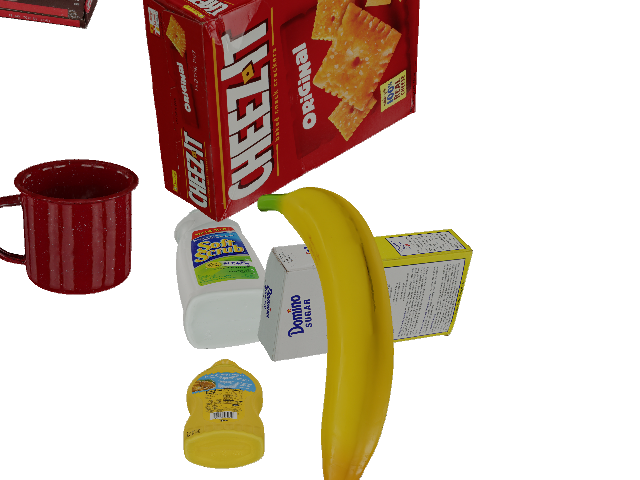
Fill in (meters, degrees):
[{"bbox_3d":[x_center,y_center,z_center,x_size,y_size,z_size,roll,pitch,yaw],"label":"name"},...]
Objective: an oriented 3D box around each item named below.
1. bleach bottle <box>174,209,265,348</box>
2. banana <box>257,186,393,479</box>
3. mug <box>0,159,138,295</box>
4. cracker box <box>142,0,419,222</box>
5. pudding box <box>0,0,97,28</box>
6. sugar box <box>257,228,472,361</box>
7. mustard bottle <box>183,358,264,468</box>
[{"bbox_3d":[-0.122,0.028,1.187,0.102,0.068,0.251,-5,26,-16],"label":"bleach bottle"},{"bbox_3d":[0.011,0.041,0.613,0.037,0.198,0.070,12,-40,-36],"label":"banana"},{"bbox_3d":[-0.200,-0.009,0.825,0.117,0.081,0.093,-4,24,-18],"label":"mug"},{"bbox_3d":[-0.018,-0.133,0.782,0.213,0.164,0.072,-32,48,-33],"label":"cracker box"},{"bbox_3d":[-0.232,-0.224,0.904,0.090,0.039,0.113,8,36,-5],"label":"pudding box"},{"bbox_3d":[0.037,0.045,0.913,0.176,0.093,0.048,-4,32,-23],"label":"sugar box"},{"bbox_3d":[-0.120,0.205,1.336,0.096,0.058,0.191,-3,26,-3],"label":"mustard bottle"}]
